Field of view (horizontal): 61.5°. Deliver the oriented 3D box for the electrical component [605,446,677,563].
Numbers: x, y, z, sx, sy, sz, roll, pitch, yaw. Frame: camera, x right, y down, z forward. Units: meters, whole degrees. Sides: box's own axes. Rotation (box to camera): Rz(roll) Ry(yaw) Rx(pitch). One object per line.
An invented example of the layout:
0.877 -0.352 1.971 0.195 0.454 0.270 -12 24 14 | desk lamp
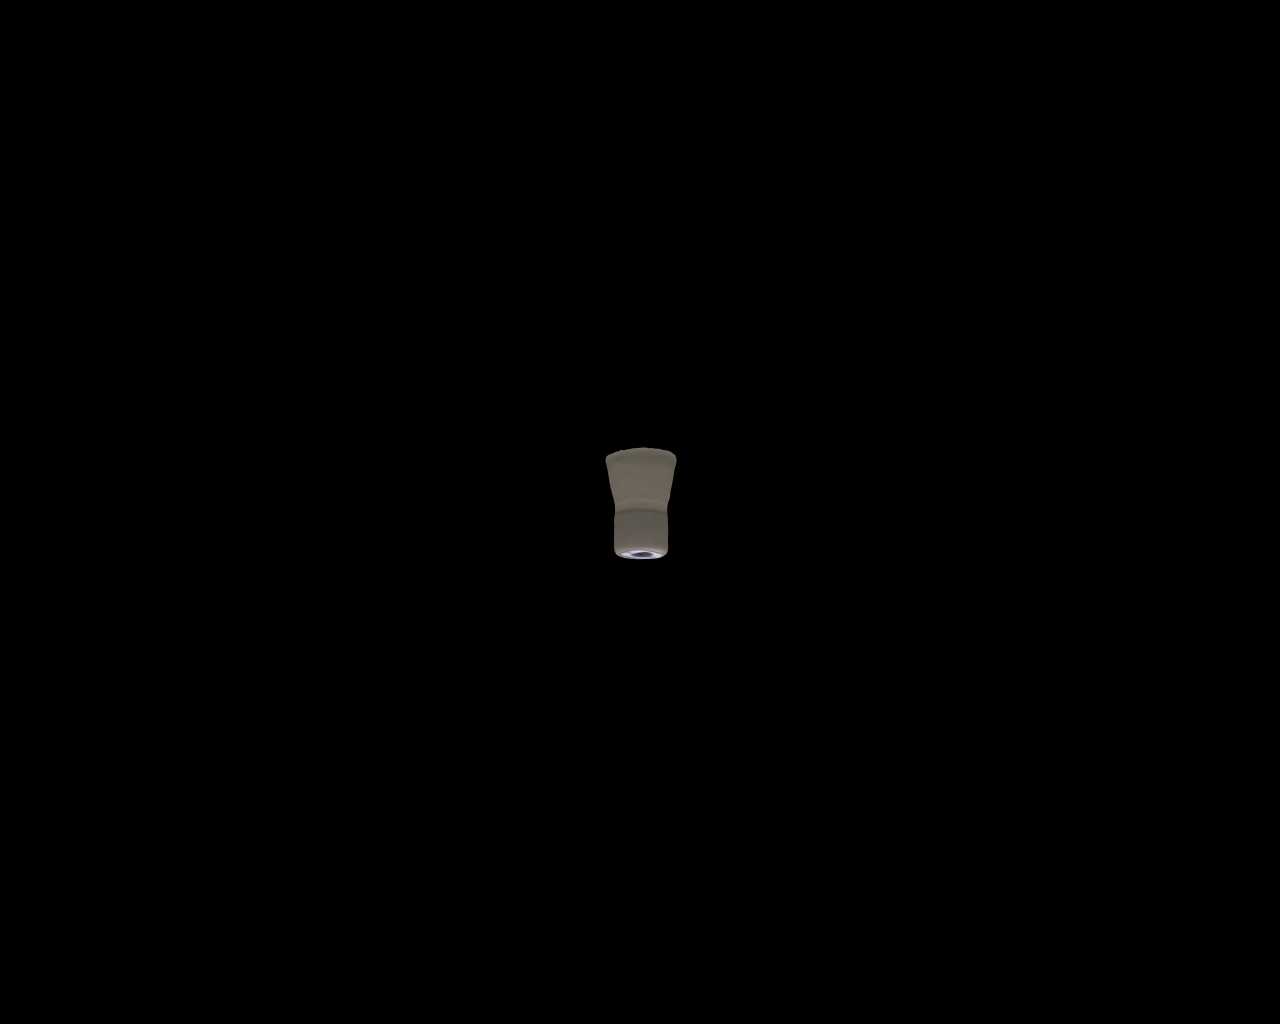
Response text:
0.001 -0.003 0.650 0.044 0.065 0.044 0 -14 0 | electrical component
